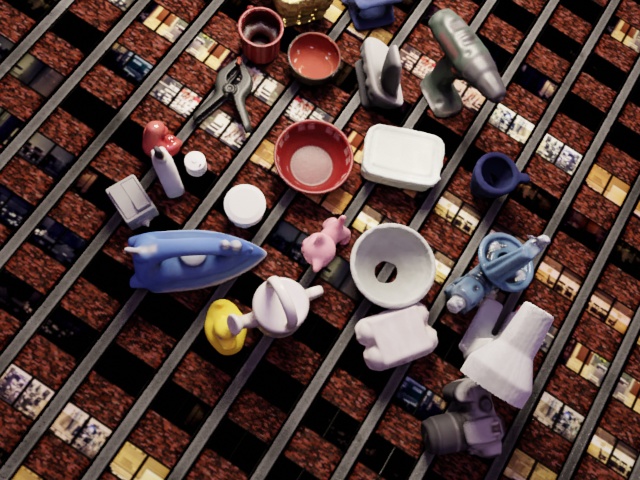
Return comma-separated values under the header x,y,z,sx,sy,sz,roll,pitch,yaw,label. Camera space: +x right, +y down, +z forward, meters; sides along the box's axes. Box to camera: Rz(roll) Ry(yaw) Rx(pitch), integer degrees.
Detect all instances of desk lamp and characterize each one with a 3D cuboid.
x,y,z,sx,sy,sz,roll,pitch,yaw,label
0.330,0.195,1.037,0.118,0.213,0.203,31,75,2,desk lamp

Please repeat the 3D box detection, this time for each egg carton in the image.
x,y,z,sx,sy,sz,roll,pitch,yaw,label
0.146,0.184,1.092,0.150,0.069,0.107,-19,79,-11,egg carton

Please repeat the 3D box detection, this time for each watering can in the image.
x,y,z,sx,sy,sz,roll,pitch,yaw,label
-0.076,0.122,1.015,0.101,0.194,0.173,45,76,5,watering can

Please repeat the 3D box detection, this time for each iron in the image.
x,y,z,sx,sy,sz,roll,pitch,yaw,label
-0.225,0.022,1.048,0.258,0.141,0.118,-6,77,-8,iron

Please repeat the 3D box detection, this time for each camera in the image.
x,y,z,sx,sy,sz,roll,pitch,yaw,label
0.257,0.335,1.053,0.137,0.100,0.143,-9,78,-9,camera

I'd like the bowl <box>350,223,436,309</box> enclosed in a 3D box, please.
x,y,z,sx,sy,sz,roll,pitch,yaw,label
0.135,0.056,1.119,0.167,0.074,0.167,2,76,-7,bowl

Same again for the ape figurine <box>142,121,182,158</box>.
x,y,z,sx,sy,sz,roll,pitch,yaw,label
-0.315,-0.202,1.117,0.076,0.092,0.078,-32,82,-13,ape figurine

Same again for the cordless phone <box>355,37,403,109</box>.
x,y,z,sx,sy,sz,roll,pitch,yaw,label
0.135,-0.362,1.164,0.094,0.185,0.147,-11,78,-9,cordless phone

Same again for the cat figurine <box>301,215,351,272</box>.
x,y,z,sx,sy,sz,roll,pitch,yaw,label
0.010,0.004,1.094,0.067,0.117,0.128,38,75,4,cat figurine

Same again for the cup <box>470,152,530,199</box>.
x,y,z,sx,sy,sz,roll,pitch,yaw,label
0.361,-0.122,1.180,0.118,0.095,0.092,6,76,-5,cup

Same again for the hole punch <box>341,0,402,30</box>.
x,y,z,sx,sy,sz,roll,pitch,yaw,label
0.112,-0.529,1.250,0.109,0.091,0.101,-16,79,-10,hole punch

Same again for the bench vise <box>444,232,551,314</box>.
x,y,z,sx,sy,sz,roll,pitch,yaw,label
0.337,0.067,1.066,0.121,0.219,0.207,33,75,2,bench vise

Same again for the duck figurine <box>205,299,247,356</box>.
x,y,z,sx,sy,sz,roll,pitch,yaw,label
-0.174,0.158,1.050,0.077,0.086,0.104,-13,78,-10,duck figurine

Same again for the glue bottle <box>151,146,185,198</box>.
x,y,z,sx,sy,sz,roll,pitch,yaw,label
-0.289,-0.137,1.063,0.037,0.173,0.078,-25,80,-12,glue bottle

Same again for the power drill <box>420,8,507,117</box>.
x,y,z,sx,sy,sz,roll,pitch,yaw,label
0.280,-0.339,1.164,0.076,0.208,0.229,-24,80,-12,power drill
